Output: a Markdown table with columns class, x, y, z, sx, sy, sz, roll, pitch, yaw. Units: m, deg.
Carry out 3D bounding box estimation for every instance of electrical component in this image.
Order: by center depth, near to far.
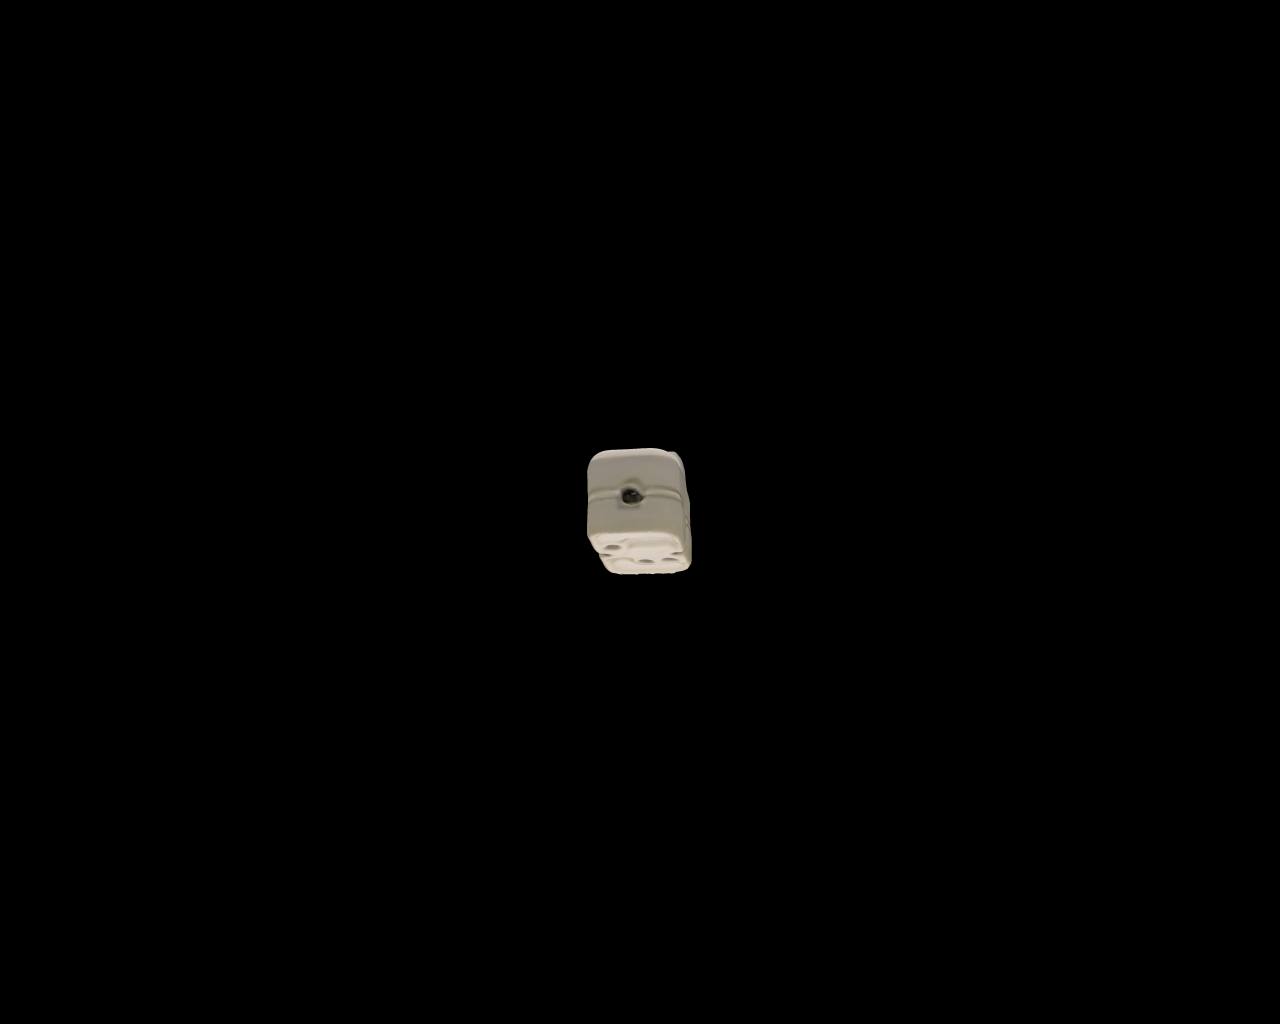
| class | x | y | z | sx | sy | sz | roll | pitch | yaw |
| --- | --- | --- | --- | --- | --- | --- | --- | --- | --- |
| electrical component | 0.001 | -0.003 | 0.650 | 0.054 | 0.059 | 0.095 | -2 | -18 | 7 |
